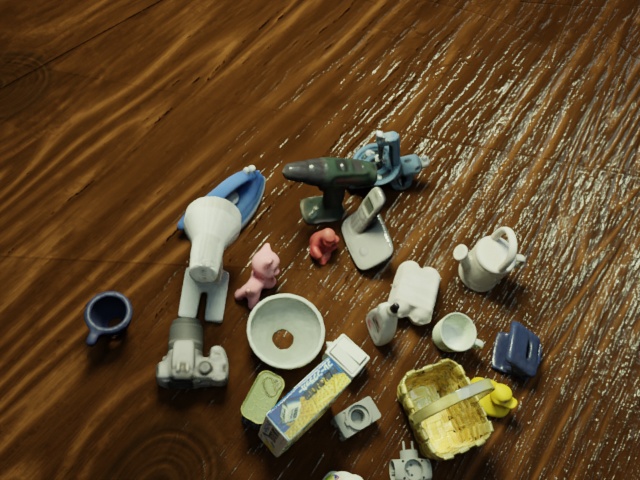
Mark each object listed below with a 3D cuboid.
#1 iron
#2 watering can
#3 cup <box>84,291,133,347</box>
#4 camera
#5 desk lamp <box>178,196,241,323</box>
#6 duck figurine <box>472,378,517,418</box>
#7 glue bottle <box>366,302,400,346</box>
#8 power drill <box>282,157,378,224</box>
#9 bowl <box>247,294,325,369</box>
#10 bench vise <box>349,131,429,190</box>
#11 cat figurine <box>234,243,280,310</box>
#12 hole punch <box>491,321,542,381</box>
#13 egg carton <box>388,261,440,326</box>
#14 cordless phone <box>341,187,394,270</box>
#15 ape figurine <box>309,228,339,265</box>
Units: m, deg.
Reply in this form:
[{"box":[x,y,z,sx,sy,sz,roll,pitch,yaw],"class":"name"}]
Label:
[{"box":[-0.209,-0.103,1.329,0.118,0.141,0.259,37,62,10],"class":"iron"},{"box":[0.400,0.042,1.342,0.173,0.194,0.101,-17,67,-19],"class":"watering can"},{"box":[-0.431,0.174,1.167,0.091,0.095,0.118,23,61,2],"class":"cup"},{"box":[-0.258,0.227,1.169,0.143,0.101,0.137,1,62,-10],"class":"camera"},{"box":[-0.234,0.042,1.206,0.118,0.213,0.203,6,62,-7],"class":"desk lamp"},{"box":[0.379,0.336,1.245,0.104,0.086,0.078,36,62,9],"class":"duck figurine"},{"box":[0.142,0.170,1.236,0.037,0.173,0.078,-17,67,-18],"class":"glue bottle"},{"box":[0.014,-0.121,1.344,0.230,0.208,0.075,-10,65,-16],"class":"power drill"},{"box":[-0.076,0.205,1.231,0.167,0.074,0.167,5,62,-9],"class":"bowl"},{"box":[0.173,-0.210,1.415,0.208,0.219,0.121,-24,69,-21],"class":"bench vise"},{"box":[-0.132,0.076,1.263,0.067,0.117,0.128,29,61,5],"class":"cat figurine"},{"box":[0.456,0.251,1.302,0.101,0.091,0.109,20,61,0],"class":"hole punch"},{"box":[0.219,0.122,1.336,0.107,0.069,0.150,19,61,0],"class":"egg carton"},{"box":[0.123,-0.026,1.329,0.094,0.185,0.147,-17,67,-19],"class":"cordless phone"},{"box":[0.012,0.005,1.344,0.078,0.092,0.076,-18,67,-19],"class":"ape figurine"}]
